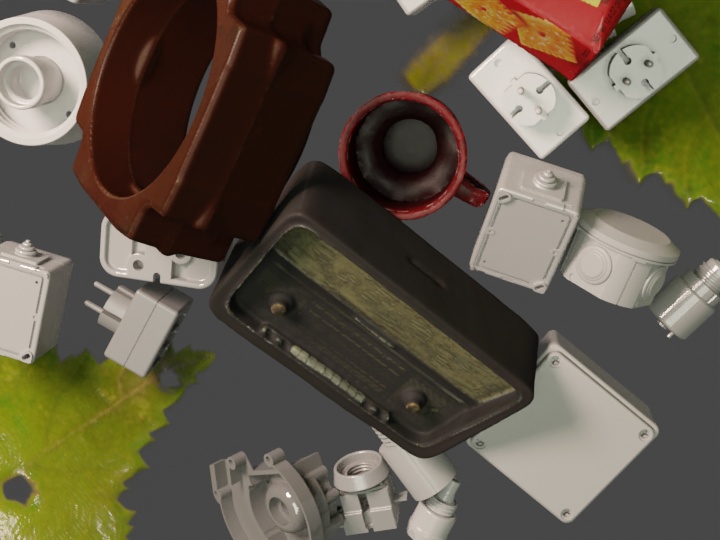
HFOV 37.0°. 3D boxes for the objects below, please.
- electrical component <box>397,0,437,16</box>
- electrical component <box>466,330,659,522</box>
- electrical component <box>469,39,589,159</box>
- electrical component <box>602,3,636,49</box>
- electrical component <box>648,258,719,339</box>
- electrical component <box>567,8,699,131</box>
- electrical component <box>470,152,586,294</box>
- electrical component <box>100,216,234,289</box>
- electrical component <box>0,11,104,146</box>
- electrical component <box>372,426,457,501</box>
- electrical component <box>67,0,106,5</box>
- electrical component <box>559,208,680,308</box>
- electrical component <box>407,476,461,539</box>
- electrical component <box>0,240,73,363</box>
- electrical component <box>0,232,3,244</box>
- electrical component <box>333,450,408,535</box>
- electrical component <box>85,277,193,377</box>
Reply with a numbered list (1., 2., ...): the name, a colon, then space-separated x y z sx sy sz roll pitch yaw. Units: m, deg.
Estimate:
1. electrical component: 0.045 -0.242 0.787 0.076 0.047 0.083 -33 97 15
2. electrical component: 0.159 0.124 0.853 0.109 0.056 0.108 39 106 -2
3. electrical component: 0.124 -0.126 0.788 0.047 0.075 0.083 -42 95 15
4. electrical component: 0.169 -0.181 0.785 0.062 0.043 0.043 -23 99 12
5. electrical component: 0.256 0.018 0.822 0.040 0.040 0.078 42 105 -3
6. electrical component: 0.197 -0.143 0.773 0.083 0.075 0.047 -39 95 15
7. electrical component: 0.127 -0.042 0.802 0.062 0.061 0.096 19 132 3
8. electrical component: -0.152 -0.022 0.862 0.095 0.059 0.053 8 104 6
9. electrical component: -0.255 -0.149 0.846 0.108 0.060 0.108 2 104 8
10. electrical component: 0.039 0.144 0.883 0.043 0.043 0.081 -35 97 14
11. electrical component: -0.227 -0.237 0.820 0.096 0.061 0.061 25 106 2
12. electrical component: 0.193 -0.010 0.805 0.080 0.080 0.051 21 111 3
13. electrical component: 0.065 0.200 0.897 0.035 0.035 0.061 27 103 1
14. electrical component: -0.279 0.018 0.889 0.062 0.061 0.096 16 105 4
15. electrical component: -0.347 -0.020 0.899 0.081 0.043 0.043 8 104 6
16. electrical component: 0.005 0.184 0.897 0.066 0.048 0.055 -11 109 11
17. electrical component: -0.190 0.037 0.888 0.077 0.047 0.065 30 106 0
